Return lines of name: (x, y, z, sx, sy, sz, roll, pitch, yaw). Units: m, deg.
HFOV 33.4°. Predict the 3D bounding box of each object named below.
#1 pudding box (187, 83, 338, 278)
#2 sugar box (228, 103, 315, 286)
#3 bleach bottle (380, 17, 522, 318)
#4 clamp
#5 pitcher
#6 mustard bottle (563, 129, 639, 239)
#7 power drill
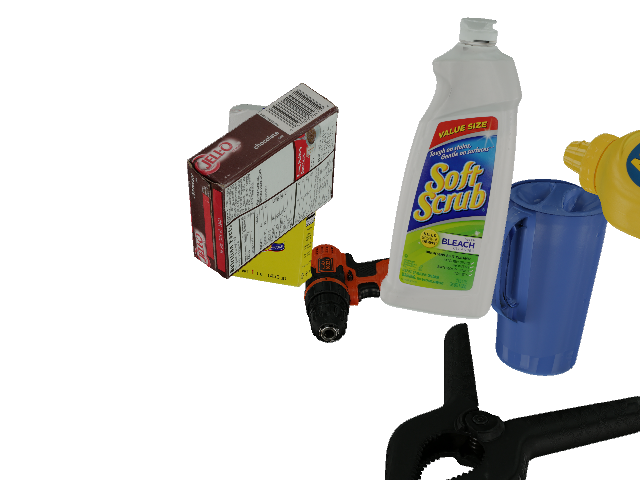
pudding box: (-0.038, -0.040, 0.721, 0.039, 0.090, 0.113, 37, 55, 26)
sugar box: (-0.051, -0.047, 1.097, 0.093, 0.176, 0.048, 8, 16, 15)
bleach bottle: (0.113, -0.063, 0.914, 0.103, 0.251, 0.068, 9, 18, 14)
clamp: (0.104, 0.130, 0.738, 0.209, 0.036, 0.165, -27, 38, -36)
pitcher: (0.286, 0.051, 1.387, 0.149, 0.243, 0.145, 5, 23, 4)
mustard bottle: (0.236, -0.027, 0.666, 0.096, 0.058, 0.192, -31, 39, -33)
power drill: (0.074, 0.056, 1.230, 0.187, 0.057, 0.184, -2, 28, -1)
